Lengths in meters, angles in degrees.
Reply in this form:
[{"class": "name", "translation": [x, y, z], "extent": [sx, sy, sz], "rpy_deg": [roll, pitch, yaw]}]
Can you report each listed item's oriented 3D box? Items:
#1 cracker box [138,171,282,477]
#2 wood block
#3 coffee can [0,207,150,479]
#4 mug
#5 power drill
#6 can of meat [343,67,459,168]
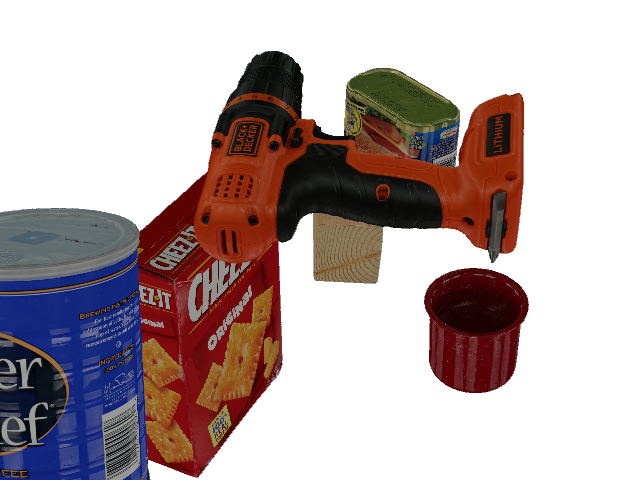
[{"class": "cracker box", "translation": [-0.097, 0.068, 0.916], "extent": [0.072, 0.214, 0.164], "rpy_deg": [16, 38, 21]}, {"class": "wood block", "translation": [0.036, -0.028, 1.533], "extent": [0.091, 0.090, 0.206], "rpy_deg": [3, 27, -3]}, {"class": "coffee can", "translation": [-0.141, 0.064, 0.542], "extent": [0.103, 0.140, 0.103], "rpy_deg": [0, 17, 0]}, {"class": "mug", "translation": [0.140, 0.078, 0.990], "extent": [0.093, 0.081, 0.117], "rpy_deg": [-6, 39, -3]}, {"class": "power drill", "translation": [0.027, -0.054, 0.645], "extent": [0.188, 0.057, 0.184], "rpy_deg": [2, 43, 8]}, {"class": "can of meat", "translation": [0.061, -0.076, 0.832], "extent": [0.057, 0.084, 0.102], "rpy_deg": [-23, 42, -30]}]
